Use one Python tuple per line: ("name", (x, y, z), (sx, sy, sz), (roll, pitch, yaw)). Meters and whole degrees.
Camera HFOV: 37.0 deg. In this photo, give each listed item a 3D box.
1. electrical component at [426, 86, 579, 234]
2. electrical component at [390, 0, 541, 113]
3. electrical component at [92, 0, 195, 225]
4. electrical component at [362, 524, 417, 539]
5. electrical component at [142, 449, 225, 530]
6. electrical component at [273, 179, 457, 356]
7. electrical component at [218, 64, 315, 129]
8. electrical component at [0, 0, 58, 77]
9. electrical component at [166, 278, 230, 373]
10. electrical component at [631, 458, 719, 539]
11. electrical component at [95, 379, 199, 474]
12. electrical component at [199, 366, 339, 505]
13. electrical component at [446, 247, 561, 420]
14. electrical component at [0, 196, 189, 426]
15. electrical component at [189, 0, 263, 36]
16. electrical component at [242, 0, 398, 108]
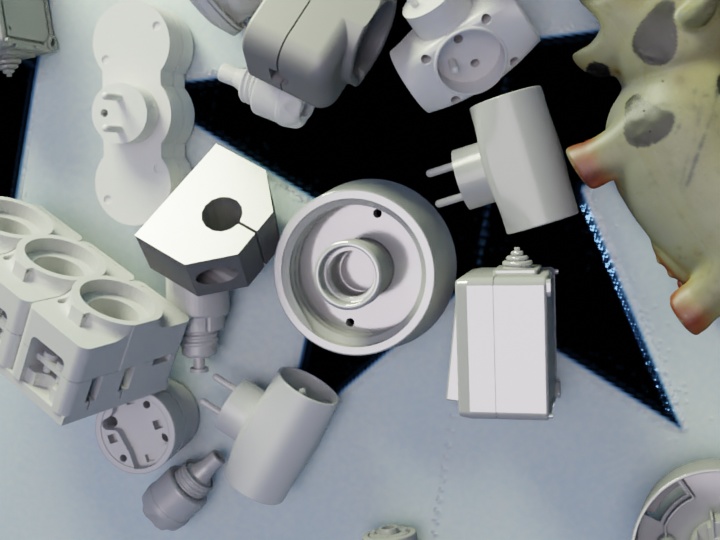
("electrical component", (0.079, -0.058, 0.629), (0.079, 0.043, 0.077), (-17, 92, 16))
("electrical component", (0.051, -0.141, 0.615), (0.077, 0.044, 0.079), (-32, 123, 16))
("electrical component", (-0.141, -0.097, 0.666), (0.052, 0.074, 0.138), (2, 97, 15))
("electrical component", (0.021, 0.194, 0.674), (0.044, 0.044, 0.065), (-6, 90, 15))
("electrical component", (-0.113, 0.142, 0.707), (0.061, 0.035, 0.035), (-44, 84, 12))
("electrical component", (0.000, 0.000, 0.647), (0.108, 0.060, 0.108), (2, 97, 14))
("electrical component", (-0.059, -0.112, 0.664), (0.061, 0.035, 0.035), (23, 101, 14))
("electrical component", (-0.241, -0.171, 0.690), (0.061, 0.062, 0.096), (-7, 94, 15))
("electrical component", (-0.103, 0.027, 0.688), (0.040, 0.040, 0.078), (2, 97, 15))
("electrical component", (0.204, 0.159, 0.609), (0.099, 0.064, 0.099), (2, 97, 15))
("electrical component", (-0.137, 0.100, 0.701), (0.055, 0.047, 0.055), (2, 97, 14))
("electrical component", (-0.065, 0.095, 0.683), (0.079, 0.044, 0.077), (31, 103, 10))
("electrical component", (0.083, 0.035, 0.628), (0.061, 0.062, 0.096), (-1, 96, 15))
("electrical component", (-0.191, 0.018, 0.663), (0.150, 0.089, 0.061), (34, 115, 24))
("electrical component", (-0.082, -0.184, 0.639), (0.051, 0.080, 0.080), (-34, 87, 11))
("electrical component", (-0.018, -0.146, 0.624), (0.059, 0.053, 0.095), (28, 75, 10))
